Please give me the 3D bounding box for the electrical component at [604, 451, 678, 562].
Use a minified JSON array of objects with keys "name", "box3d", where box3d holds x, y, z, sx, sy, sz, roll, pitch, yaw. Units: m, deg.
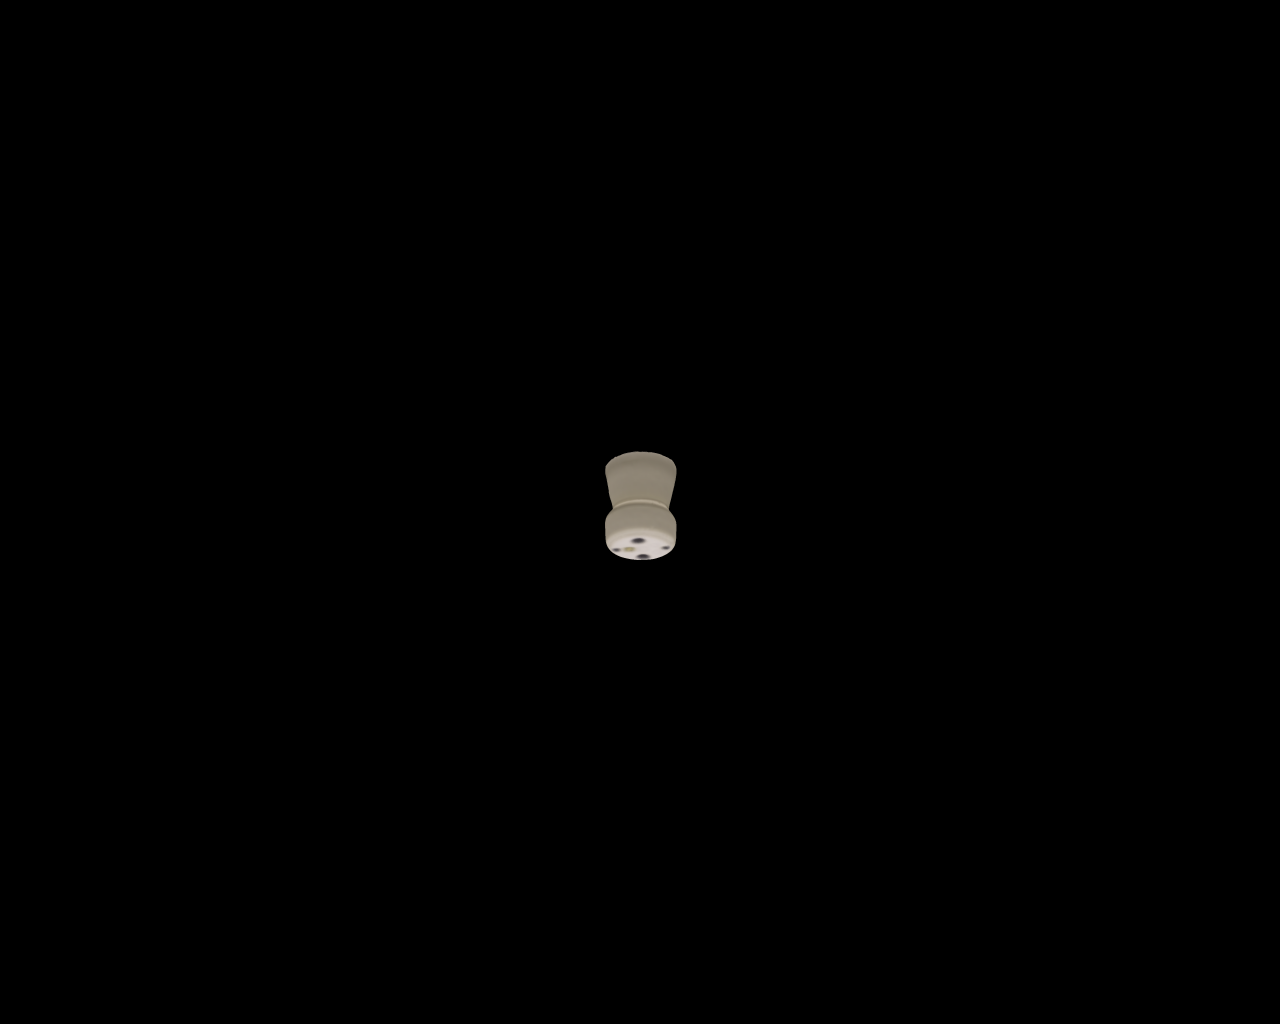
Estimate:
[{"name":"electrical component","box3d":[0.001,-0.003,0.650,0.045,0.055,0.044,0,-26,0]}]
